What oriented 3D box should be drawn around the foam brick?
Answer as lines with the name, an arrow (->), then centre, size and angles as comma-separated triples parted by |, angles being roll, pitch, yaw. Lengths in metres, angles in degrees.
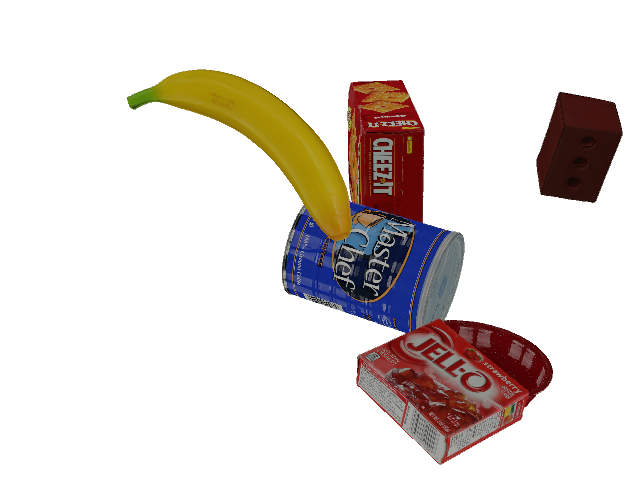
foam brick -> 0.227, -0.082, 0.943 | 0.053, 0.078, 0.051 | 9, 40, -1

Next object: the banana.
banana -> -0.046, -0.076, 0.793 | 0.198, 0.069, 0.037 | 33, -7, 13

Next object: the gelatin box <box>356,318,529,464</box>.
gelatin box -> 0.078, 0.095, 0.696 | 0.073, 0.030, 0.089 | -20, 44, -31

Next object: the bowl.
bowl -> 0.157, 0.145, 1.114 | 0.162, 0.055, 0.162 | 4, 24, -2

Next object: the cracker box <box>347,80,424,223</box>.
cracker box -> 0.070, -0.073, 1.176 | 0.072, 0.164, 0.213 | -2, 22, 0

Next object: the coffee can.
coffee can -> 0.049, 0.023, 0.985 | 0.140, 0.103, 0.102 | 18, 6, 20
